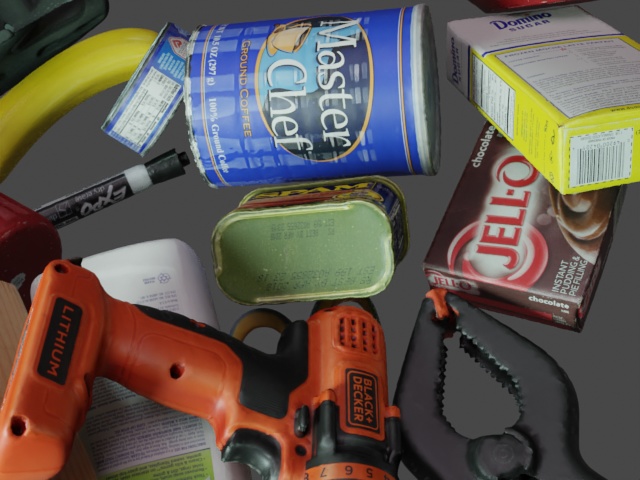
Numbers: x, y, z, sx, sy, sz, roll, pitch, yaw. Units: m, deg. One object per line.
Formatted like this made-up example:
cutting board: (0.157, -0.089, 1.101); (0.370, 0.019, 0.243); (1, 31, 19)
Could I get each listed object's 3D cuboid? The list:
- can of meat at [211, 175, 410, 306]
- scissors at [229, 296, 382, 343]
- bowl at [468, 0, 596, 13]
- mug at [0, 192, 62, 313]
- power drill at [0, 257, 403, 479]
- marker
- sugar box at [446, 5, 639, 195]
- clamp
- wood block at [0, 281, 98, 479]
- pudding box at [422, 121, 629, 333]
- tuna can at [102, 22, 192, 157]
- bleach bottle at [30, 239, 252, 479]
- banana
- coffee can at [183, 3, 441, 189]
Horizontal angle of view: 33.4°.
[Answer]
can of meat: (-0.004, 0.001, 0.590); (0.102, 0.057, 0.084); (-6, 9, 9)
scissors: (-0.016, 0.107, 0.563); (0.096, 0.016, 0.201); (5, 54, 14)
bowl: (0.149, -0.180, 0.688); (0.162, 0.055, 0.162); (-7, 9, 1)
mug: (-0.215, 0.006, 0.631); (0.082, 0.117, 0.093); (26, 90, 23)
power drill: (-0.051, 0.093, 0.488); (0.187, 0.057, 0.184); (18, 43, -17)
marker: (-0.142, -0.030, 0.697); (0.121, 0.020, 0.020); (-24, 52, -6)
sugar box: (0.144, -0.087, 0.614); (0.093, 0.048, 0.176); (-9, 27, -9)
clamp: (0.101, 0.113, 0.519); (0.164, 0.036, 0.210); (-12, 56, 2)
wood block: (-0.177, 0.112, 0.521); (0.090, 0.090, 0.206); (-59, 43, 22)
pudding box: (0.120, -0.010, 0.606); (0.090, 0.039, 0.113); (13, 57, 23)
tuna can: (-0.107, -0.099, 0.698); (0.033, 0.086, 0.086); (32, 58, -14)
bleach bottle: (-0.087, 0.120, 0.544); (0.102, 0.068, 0.251); (-17, 54, 2)
banana: (-0.179, -0.097, 0.745); (0.197, 0.037, 0.070); (-35, 52, -13)
coffee can: (-0.001, -0.086, 0.653); (0.140, 0.103, 0.102); (-3, 53, 11)
